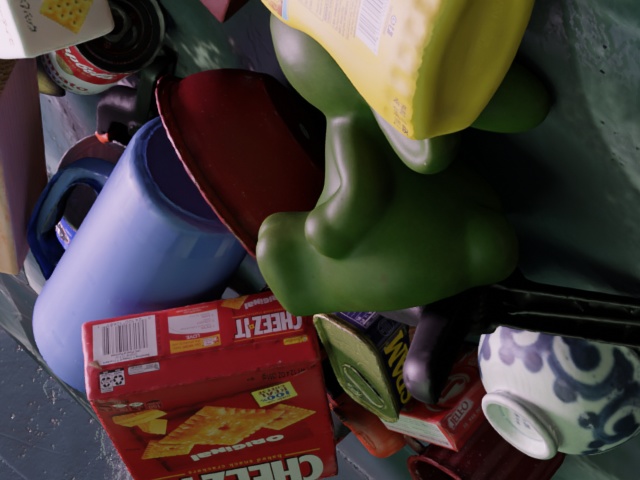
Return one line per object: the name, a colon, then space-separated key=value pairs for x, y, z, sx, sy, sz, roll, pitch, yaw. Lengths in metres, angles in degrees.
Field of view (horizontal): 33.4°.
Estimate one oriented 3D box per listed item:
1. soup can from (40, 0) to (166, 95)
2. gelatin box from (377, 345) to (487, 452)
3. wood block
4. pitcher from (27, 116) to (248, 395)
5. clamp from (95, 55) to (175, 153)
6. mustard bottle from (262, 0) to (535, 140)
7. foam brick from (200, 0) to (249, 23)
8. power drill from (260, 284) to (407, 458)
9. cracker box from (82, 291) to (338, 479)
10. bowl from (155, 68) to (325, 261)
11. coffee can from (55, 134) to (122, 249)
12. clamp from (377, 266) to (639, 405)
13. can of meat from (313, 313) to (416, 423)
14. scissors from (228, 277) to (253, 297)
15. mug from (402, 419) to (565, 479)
soup can: x=-0.159 y=-0.145 z=0.769 sx=0.068 sy=0.068 sz=0.102 roll=52 pitch=159 yaw=-15
gelatin box: x=0.088 y=0.108 z=0.761 sx=0.030 sy=0.073 sz=0.089 roll=53 pitch=157 yaw=-19
wood block: x=-0.273 y=-0.073 z=0.835 sx=0.090 sy=0.090 sz=0.206 roll=11 pitch=144 yaw=-2
pitcher: x=-0.135 y=0.007 z=0.813 sx=0.149 sy=0.145 sz=0.243 roll=10 pitch=143 yaw=-23
clamp: x=-0.125 y=-0.084 z=0.857 sx=0.120 sy=0.039 sz=0.172 roll=56 pitch=155 yaw=-16
mustard bottle: x=0.008 y=-0.133 z=0.465 sx=0.192 sy=0.058 sz=0.096 roll=47 pitch=139 yaw=34
foam brick: x=-0.057 y=-0.167 z=0.564 sx=0.078 sy=0.051 sz=0.053 roll=45 pitch=157 yaw=0
power drill: x=-0.007 y=0.129 z=0.992 sx=0.184 sy=0.057 sz=0.188 roll=52 pitch=160 yaw=4
cracker box: x=-0.075 y=0.129 z=0.817 sx=0.214 sy=0.164 sz=0.072 roll=82 pitch=177 yaw=-55
bowl: x=-0.029 y=-0.050 z=0.659 sx=0.162 sy=0.055 sz=0.162 roll=51 pitch=-166 yaw=-18
coffee can: x=-0.196 y=-0.028 z=0.995 sx=0.103 sy=0.102 sz=0.140 roll=45 pitch=159 yaw=1
clamp: x=0.096 y=0.034 z=0.596 sx=0.210 sy=0.164 sz=0.036 roll=-136 pitch=43 yaw=-70
can of meat: x=0.051 y=0.061 z=0.730 sx=0.058 sy=0.083 sz=0.102 roll=28 pitch=152 yaw=37
scissors: x=-0.135 y=0.041 z=0.952 sx=0.202 sy=0.016 sz=0.096 roll=27 pitch=135 yaw=10
mug: x=0.115 y=0.156 z=0.784 sx=0.117 sy=0.081 sz=0.093 roll=34 pitch=156 yaw=26
